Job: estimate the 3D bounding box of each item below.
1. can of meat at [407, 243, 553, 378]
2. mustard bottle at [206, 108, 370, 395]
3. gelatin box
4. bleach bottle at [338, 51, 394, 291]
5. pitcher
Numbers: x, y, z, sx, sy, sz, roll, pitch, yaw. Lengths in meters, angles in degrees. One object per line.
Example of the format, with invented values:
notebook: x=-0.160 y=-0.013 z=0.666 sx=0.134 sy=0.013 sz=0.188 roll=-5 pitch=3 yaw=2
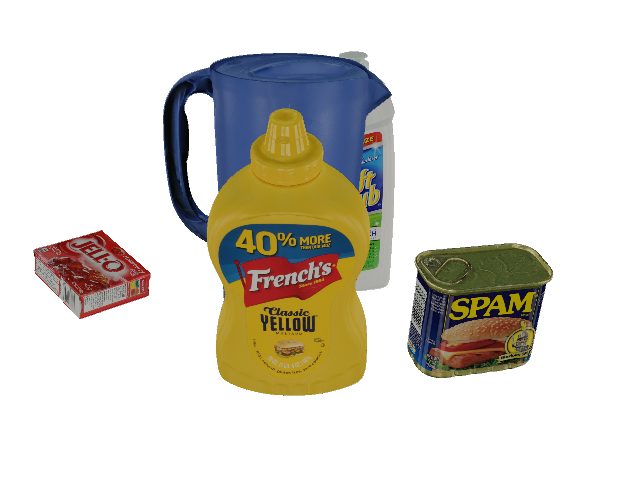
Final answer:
can of meat: x=0.120 y=0.055 z=0.823 sx=0.102 sy=0.084 sz=0.057 roll=-5 pitch=32 yaw=-16
mustard bottle: x=-0.018 y=0.008 z=0.639 sx=0.096 sy=0.192 sz=0.058 roll=2 pitch=37 yaw=3
gelatin box: x=-0.211 y=0.029 z=0.981 sx=0.073 sy=0.030 sz=0.089 roll=-18 pitch=40 yaw=-36
bleach bottle: x=0.026 y=-0.071 z=1.116 sx=0.102 sy=0.251 sz=0.068 roll=-2 pitch=25 yaw=-3
pitcher: x=-0.039 y=-0.036 z=0.913 sx=0.149 sy=0.243 sz=0.144 roll=20 pitch=26 yaw=41
